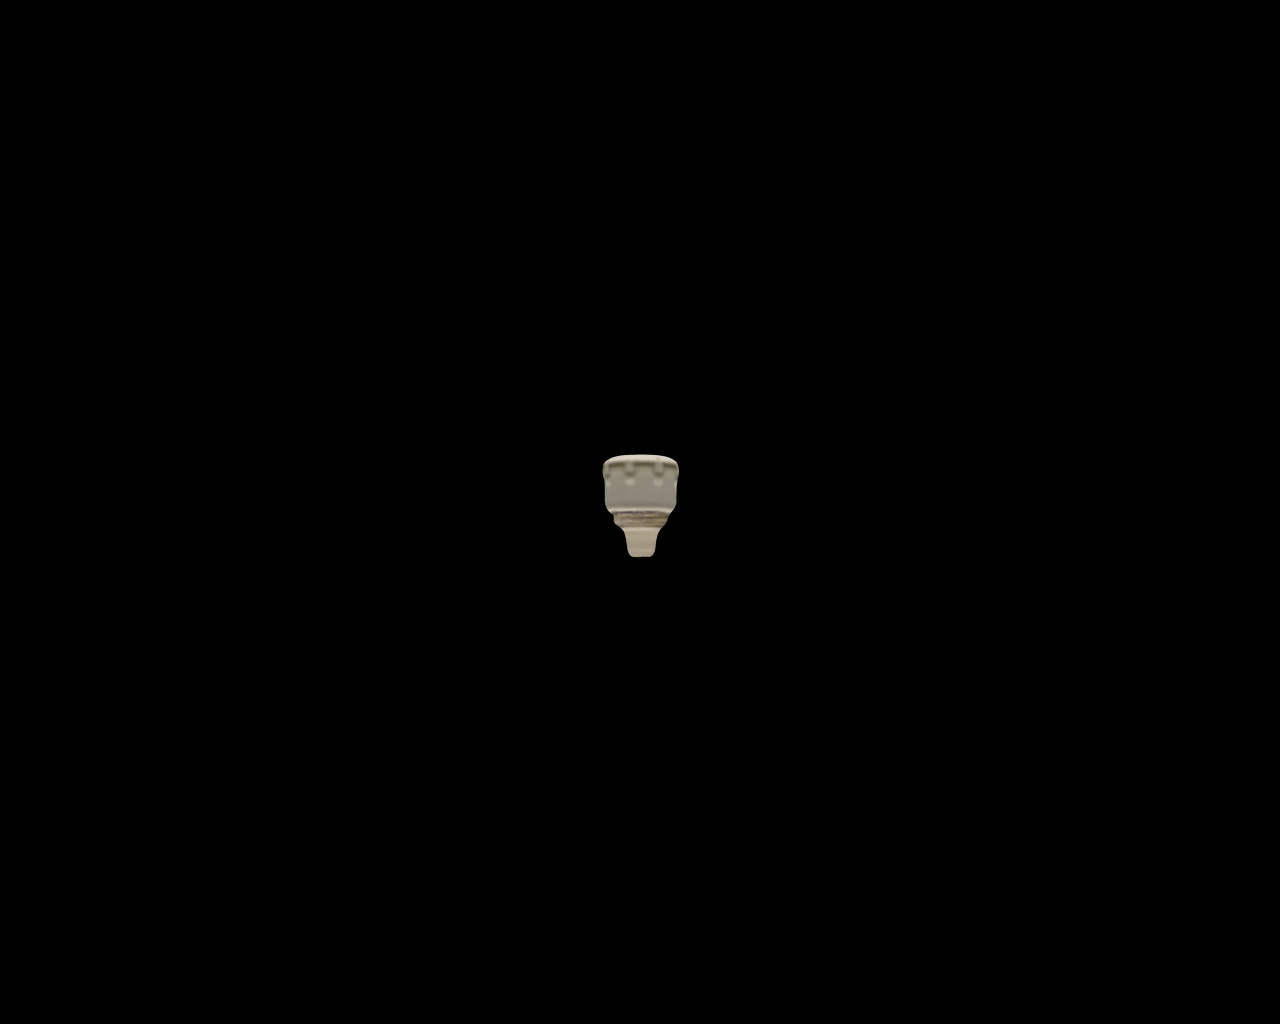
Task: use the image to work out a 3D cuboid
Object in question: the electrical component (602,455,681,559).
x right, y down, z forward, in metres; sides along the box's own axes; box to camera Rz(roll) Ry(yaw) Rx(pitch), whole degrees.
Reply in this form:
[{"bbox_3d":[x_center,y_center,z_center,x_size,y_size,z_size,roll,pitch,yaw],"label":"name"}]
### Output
[{"bbox_3d":[0.001,-0.003,0.650,0.048,0.062,0.048,0,-3,0],"label":"electrical component"}]
